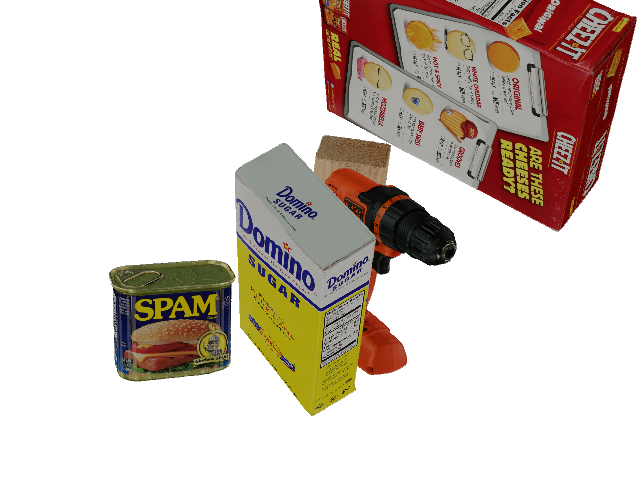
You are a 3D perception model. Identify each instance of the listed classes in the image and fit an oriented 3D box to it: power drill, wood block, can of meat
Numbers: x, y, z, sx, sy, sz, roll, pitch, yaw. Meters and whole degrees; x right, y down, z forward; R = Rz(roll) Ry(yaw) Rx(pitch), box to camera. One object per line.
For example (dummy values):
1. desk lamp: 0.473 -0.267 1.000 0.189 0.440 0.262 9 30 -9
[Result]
1. power drill: 0.062 0.037 1.078 0.057 0.188 0.185 -9 28 -32
2. wood block: 0.031 -0.020 1.372 0.090 0.206 0.090 9 25 4
3. can of meat: -0.124 0.067 0.896 0.102 0.084 0.057 -4 20 -17

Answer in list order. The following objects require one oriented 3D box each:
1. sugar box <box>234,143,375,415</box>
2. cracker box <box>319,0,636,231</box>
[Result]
1. sugar box: -0.014 0.031 0.685 0.048 0.093 0.176 -31 -30 -21
2. cracker box: 0.103 -0.123 0.761 0.214 0.072 0.164 30 -29 23
